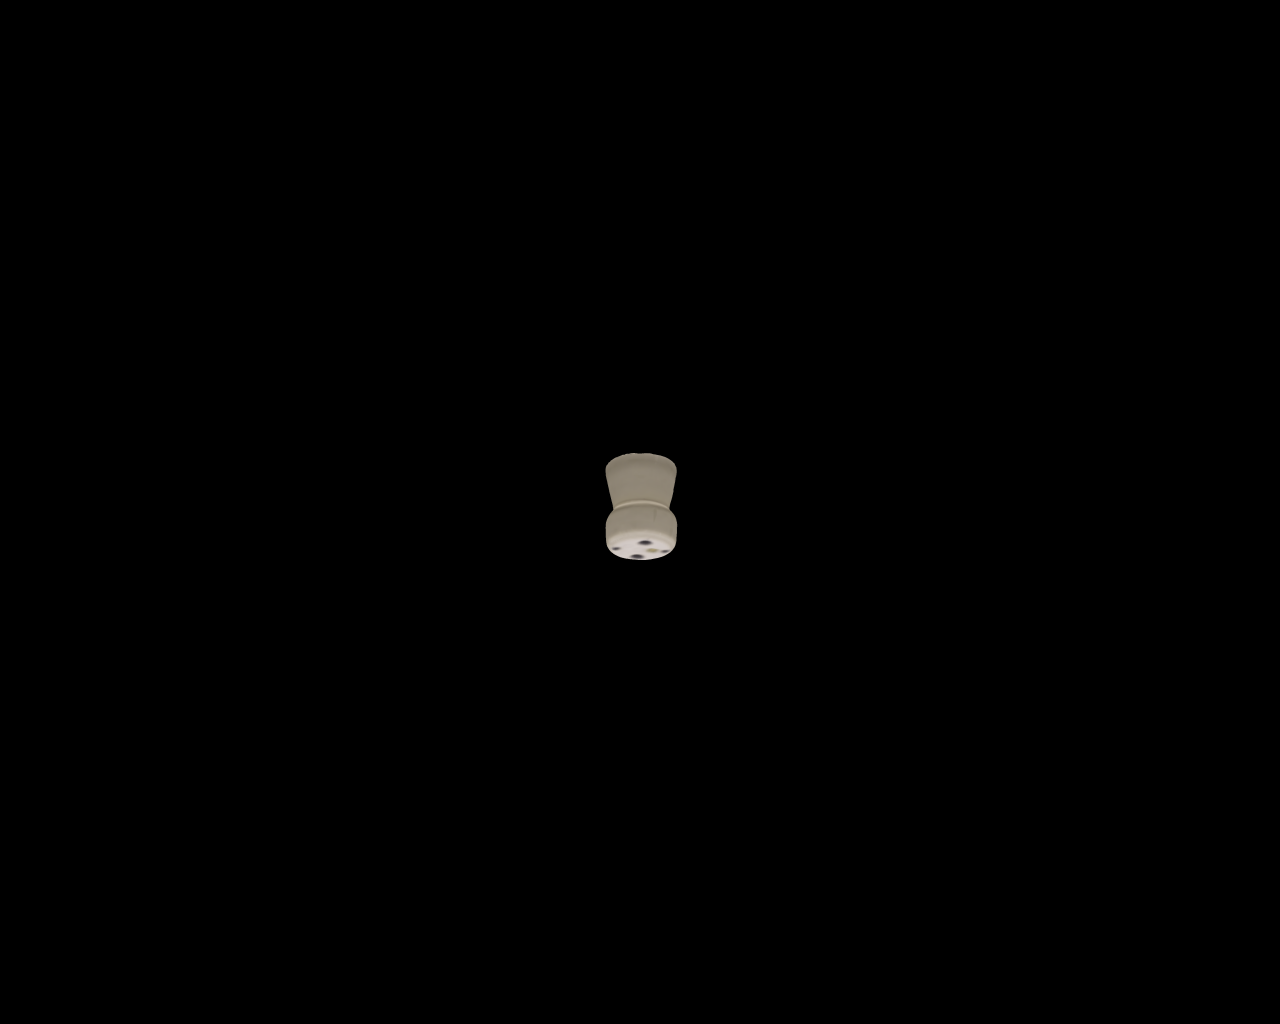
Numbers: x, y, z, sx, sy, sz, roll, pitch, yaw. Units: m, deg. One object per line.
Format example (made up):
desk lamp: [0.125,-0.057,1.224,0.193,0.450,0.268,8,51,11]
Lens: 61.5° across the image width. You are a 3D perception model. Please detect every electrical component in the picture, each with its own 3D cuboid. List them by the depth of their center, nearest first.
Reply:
electrical component: [0.001,-0.003,0.650,0.045,0.055,0.044,0,-24,0]
